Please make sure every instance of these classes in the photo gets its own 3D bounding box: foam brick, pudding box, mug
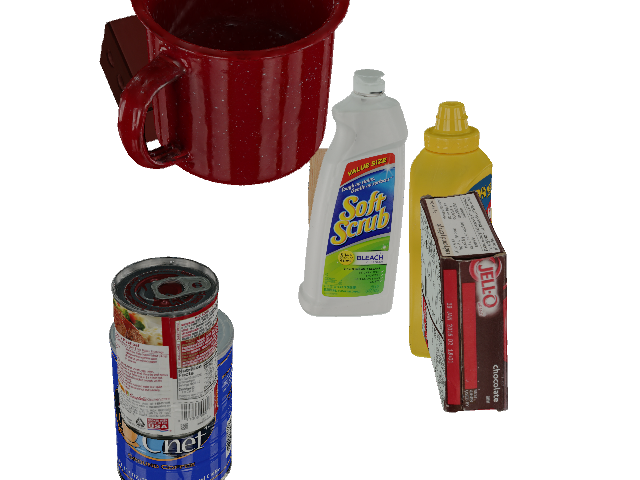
[{"bbox_3d":[-0.122,-0.120,0.778,0.051,0.078,0.053,-18,-18,-23],"label":"foam brick"},{"bbox_3d":[0.079,0.031,0.596,0.039,0.090,0.113,-3,20,-1],"label":"pudding box"},{"bbox_3d":[-0.043,-0.072,0.474,0.093,0.081,0.117,31,53,22],"label":"mug"}]

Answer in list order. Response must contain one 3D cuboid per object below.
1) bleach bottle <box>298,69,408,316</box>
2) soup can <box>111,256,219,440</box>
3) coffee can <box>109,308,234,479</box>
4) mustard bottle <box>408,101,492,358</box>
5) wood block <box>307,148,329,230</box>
[{"bbox_3d":[0.033,-0.047,1.079,0.102,0.251,0.068,-1,24,-8],"label":"bleach bottle"},{"bbox_3d":[-0.100,0.071,0.701,0.068,0.102,0.068,2,29,-1],"label":"soup can"},{"bbox_3d":[-0.126,0.135,0.914,0.103,0.140,0.103,2,29,-1],"label":"coffee can"},{"bbox_3d":[0.101,-0.011,0.818,0.058,0.192,0.096,9,23,30],"label":"mustard bottle"},{"bbox_3d":[0.030,-0.051,1.524,0.091,0.090,0.206,2,28,-3],"label":"wood block"}]
